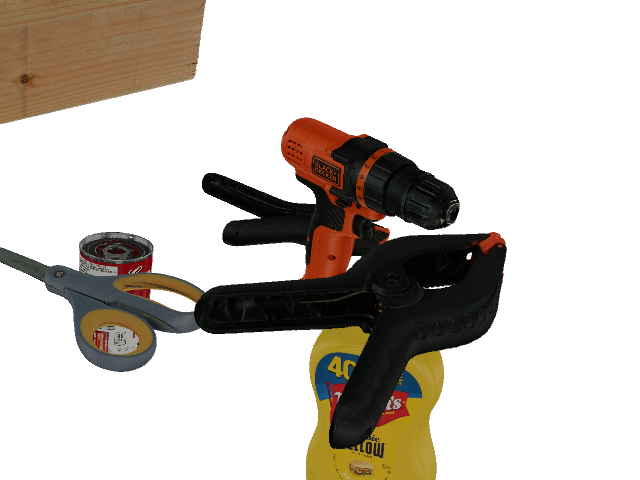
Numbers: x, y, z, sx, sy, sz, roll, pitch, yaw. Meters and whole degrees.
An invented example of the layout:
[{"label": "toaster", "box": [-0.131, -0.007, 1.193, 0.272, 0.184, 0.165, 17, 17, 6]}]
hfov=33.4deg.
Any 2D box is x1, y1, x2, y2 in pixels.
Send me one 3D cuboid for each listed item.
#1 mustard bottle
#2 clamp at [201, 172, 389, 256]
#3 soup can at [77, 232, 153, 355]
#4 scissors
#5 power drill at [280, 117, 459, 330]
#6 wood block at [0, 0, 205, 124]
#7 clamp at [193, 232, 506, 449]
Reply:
[{"label": "mustard bottle", "box": [0.040, 0.106, 0.770, 0.096, 0.192, 0.058, 11, 27, 19]}, {"label": "clamp", "box": [-0.023, -0.015, 1.141, 0.209, 0.036, 0.164, 14, 20, -12]}, {"label": "soup can", "box": [-0.193, 0.052, 0.999, 0.068, 0.102, 0.068, 6, 21, -2]}, {"label": "scissors", "box": [-0.173, 0.039, 0.699, 0.202, 0.016, 0.096, 9, 36, 13]}, {"label": "power drill", "box": [0.038, 0.001, 0.928, 0.057, 0.188, 0.185, -23, 39, -38]}, {"label": "wood block", "box": [-0.203, -0.164, 0.836, 0.205, 0.091, 0.090, -20, 51, -34]}, {"label": "clamp", "box": [0.036, 0.041, 0.534, 0.171, 0.039, 0.120, -18, 45, -24]}]
